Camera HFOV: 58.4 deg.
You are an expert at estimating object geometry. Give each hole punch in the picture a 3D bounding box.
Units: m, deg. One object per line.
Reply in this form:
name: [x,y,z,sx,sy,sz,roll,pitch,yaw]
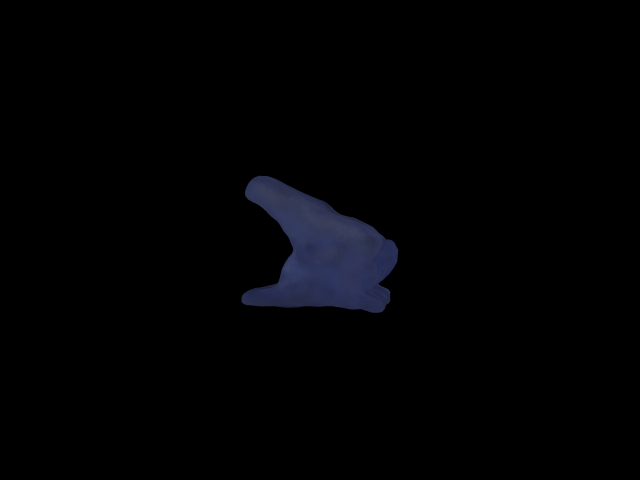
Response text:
hole punch: [0.004,0.001,0.400,0.101,0.091,0.109,0,0,9]
